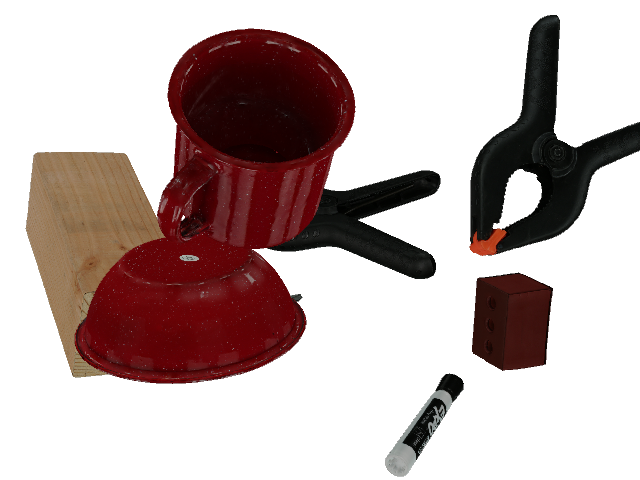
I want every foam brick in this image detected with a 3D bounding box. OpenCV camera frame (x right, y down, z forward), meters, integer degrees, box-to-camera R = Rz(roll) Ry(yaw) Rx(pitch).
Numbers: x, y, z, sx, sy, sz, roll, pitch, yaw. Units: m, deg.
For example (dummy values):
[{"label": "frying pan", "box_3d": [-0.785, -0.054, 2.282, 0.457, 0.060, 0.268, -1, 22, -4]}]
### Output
[{"label": "foam brick", "box_3d": [0.178, 0.075, 0.998, 0.051, 0.078, 0.053, -7, 18, -26]}]

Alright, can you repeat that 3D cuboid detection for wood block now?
[{"label": "wood block", "box_3d": [-0.192, 0.014, 0.938, 0.090, 0.091, 0.206, -2, 37, -27]}]

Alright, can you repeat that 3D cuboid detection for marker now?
[{"label": "marker", "box_3d": [0.081, 0.136, 0.805, 0.020, 0.020, 0.120, 0, 24, 30]}]

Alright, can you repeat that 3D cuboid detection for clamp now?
[{"label": "clamp", "box_3d": [0.011, -0.025, 0.966, 0.210, 0.036, 0.164, 6, 31, 13]}, {"label": "clamp", "box_3d": [0.166, -0.056, 0.723, 0.120, 0.171, 0.039, 27, -6, 3]}]

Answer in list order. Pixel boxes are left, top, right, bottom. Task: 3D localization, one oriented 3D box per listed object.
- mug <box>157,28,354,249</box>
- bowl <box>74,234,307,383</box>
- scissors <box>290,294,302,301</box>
[{"label": "mug", "box_3d": [-0.041, -0.041, 0.551, 0.093, 0.117, 0.082, 33, -33, 12]}, {"label": "bowl", "box_3d": [-0.091, 0.037, 0.738, 0.162, 0.055, 0.162, -2, 21, 0]}, {"label": "scissors", "box_3d": [-0.097, 0.094, 1.149, 0.201, 0.016, 0.096, -6, 30, -22]}]
